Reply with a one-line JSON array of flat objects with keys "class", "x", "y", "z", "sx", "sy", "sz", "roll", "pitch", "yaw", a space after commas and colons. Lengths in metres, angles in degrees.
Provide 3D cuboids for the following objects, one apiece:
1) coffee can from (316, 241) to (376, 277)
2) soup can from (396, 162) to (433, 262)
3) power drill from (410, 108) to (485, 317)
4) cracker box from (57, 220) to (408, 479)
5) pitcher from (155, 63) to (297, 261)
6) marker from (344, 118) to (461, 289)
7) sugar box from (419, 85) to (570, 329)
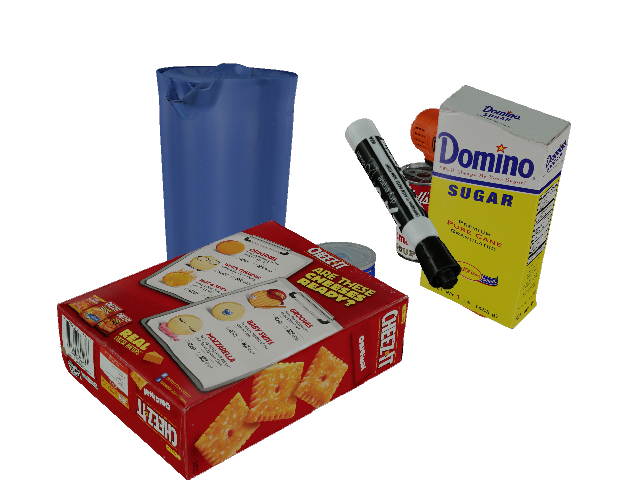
[{"class": "coffee can", "x": 0.026, "y": 0.085, "z": 1.518, "sx": 0.103, "sy": 0.140, "sz": 0.103, "roll": 0, "pitch": 21, "yaw": 0}, {"class": "soup can", "x": 0.123, "y": -0.033, "z": 1.255, "sx": 0.068, "sy": 0.102, "sz": 0.068, "roll": 0, "pitch": 25, "yaw": 0}, {"class": "power drill", "x": 0.157, "y": -0.024, "z": 1.032, "sx": 0.057, "sy": 0.188, "sz": 0.185, "roll": -16, "pitch": 27, "yaw": -25}, {"class": "cracker box", "x": -0.065, "y": 0.073, "z": 0.814, "sx": 0.213, "sy": 0.072, "sz": 0.164, "roll": -23, "pitch": 38, "yaw": -37}, {"class": "pitcher", "x": -0.086, "y": -0.050, "z": 1.038, "sx": 0.149, "sy": 0.243, "sz": 0.145, "roll": -2, "pitch": 15, "yaw": -17}, {"class": "marker", "x": 0.046, "y": -0.021, "z": 0.595, "sx": 0.020, "sy": 0.121, "sz": 0.020, "roll": -18, "pitch": -35, "yaw": -14}, {"class": "sugar box", "x": 0.132, "y": -0.024, "z": 0.832, "sx": 0.093, "sy": 0.176, "sz": 0.048, "roll": 25, "pitch": 45, "yaw": 28}]
